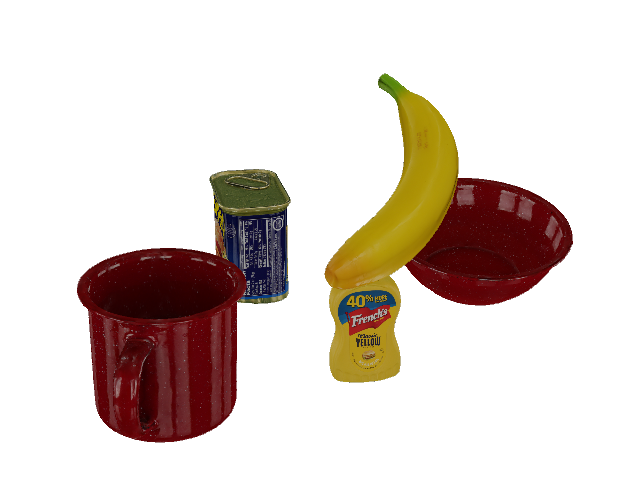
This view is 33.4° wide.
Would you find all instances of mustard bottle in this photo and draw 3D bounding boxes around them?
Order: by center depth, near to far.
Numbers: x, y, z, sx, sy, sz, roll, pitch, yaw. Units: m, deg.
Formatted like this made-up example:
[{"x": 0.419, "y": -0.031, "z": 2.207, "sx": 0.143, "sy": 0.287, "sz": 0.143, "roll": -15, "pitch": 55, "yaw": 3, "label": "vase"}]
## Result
[{"x": 0.060, "y": 0.095, "z": 1.440, "sx": 0.096, "sy": 0.192, "sz": 0.058, "roll": -3, "pitch": 21, "yaw": -7, "label": "mustard bottle"}]

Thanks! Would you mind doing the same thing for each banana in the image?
[{"x": 0.055, "y": -0.035, "z": 0.712, "sx": 0.069, "sy": 0.197, "sz": 0.037, "roll": 11, "pitch": -43, "yaw": 6, "label": "banana"}]

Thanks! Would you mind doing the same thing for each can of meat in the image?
[{"x": -0.058, "y": -0.004, "z": 0.880, "sx": 0.057, "sy": 0.084, "sz": 0.102, "roll": -5, "pitch": 21, "yaw": -11, "label": "can of meat"}]

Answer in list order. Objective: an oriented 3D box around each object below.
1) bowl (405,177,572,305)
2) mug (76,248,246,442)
[{"x": 0.134, "y": 0.008, "z": 0.929, "sx": 0.162, "sy": 0.055, "sz": 0.162, "roll": 1, "pitch": 34, "yaw": -1, "label": "bowl"}, {"x": -0.090, "y": 0.065, "z": 0.594, "sx": 0.093, "sy": 0.081, "sz": 0.117, "roll": 4, "pitch": 24, "yaw": 5, "label": "mug"}]
